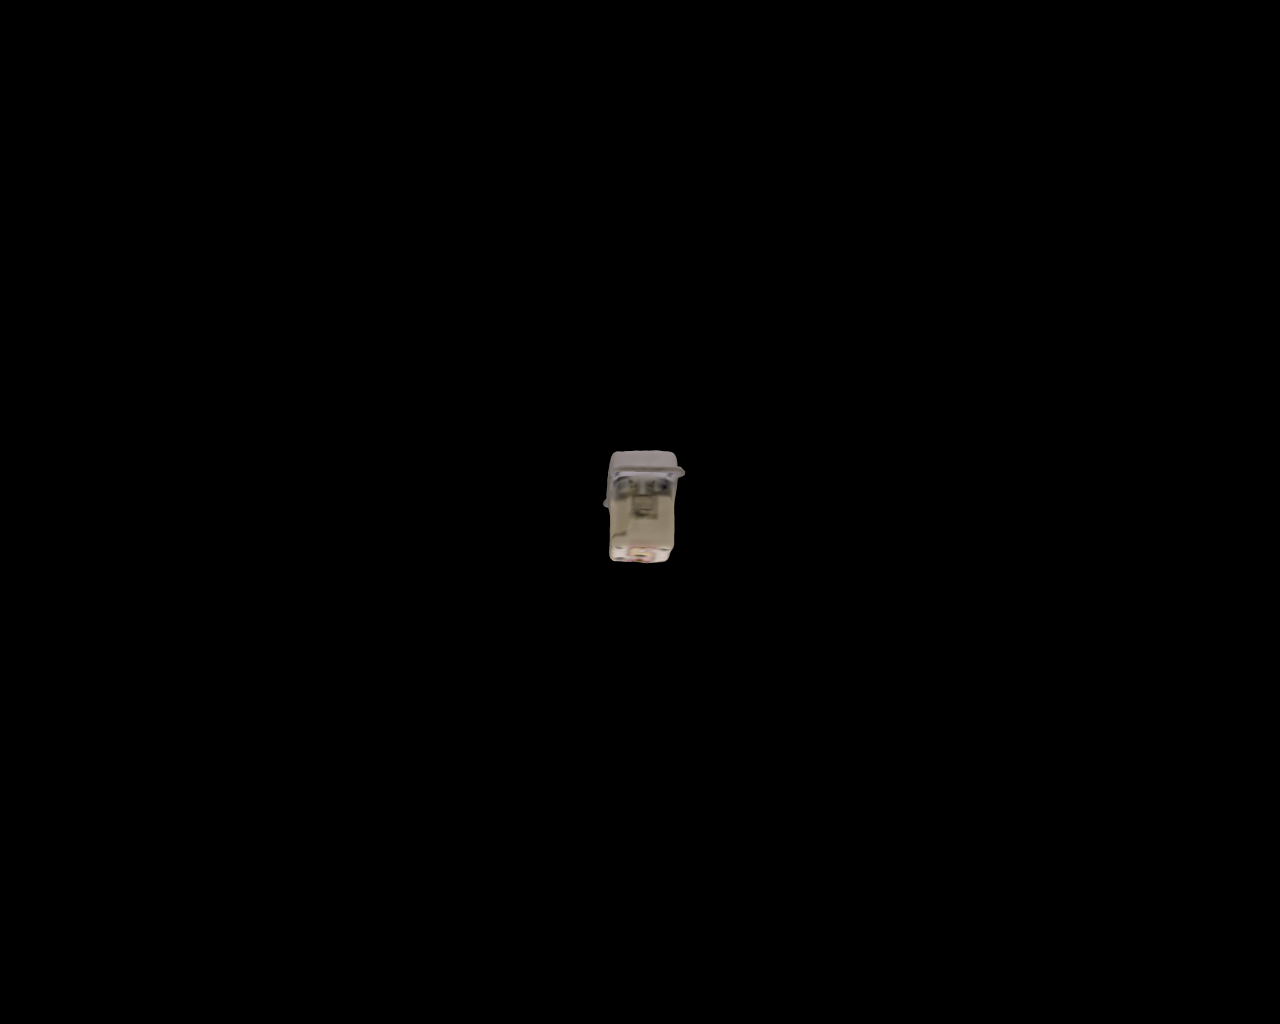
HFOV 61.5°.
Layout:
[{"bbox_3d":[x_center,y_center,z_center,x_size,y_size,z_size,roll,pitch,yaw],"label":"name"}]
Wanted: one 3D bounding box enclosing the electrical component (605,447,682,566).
[{"bbox_3d":[0.001,-0.003,0.650,0.042,0.064,0.081,1,-15,-3],"label":"electrical component"}]
